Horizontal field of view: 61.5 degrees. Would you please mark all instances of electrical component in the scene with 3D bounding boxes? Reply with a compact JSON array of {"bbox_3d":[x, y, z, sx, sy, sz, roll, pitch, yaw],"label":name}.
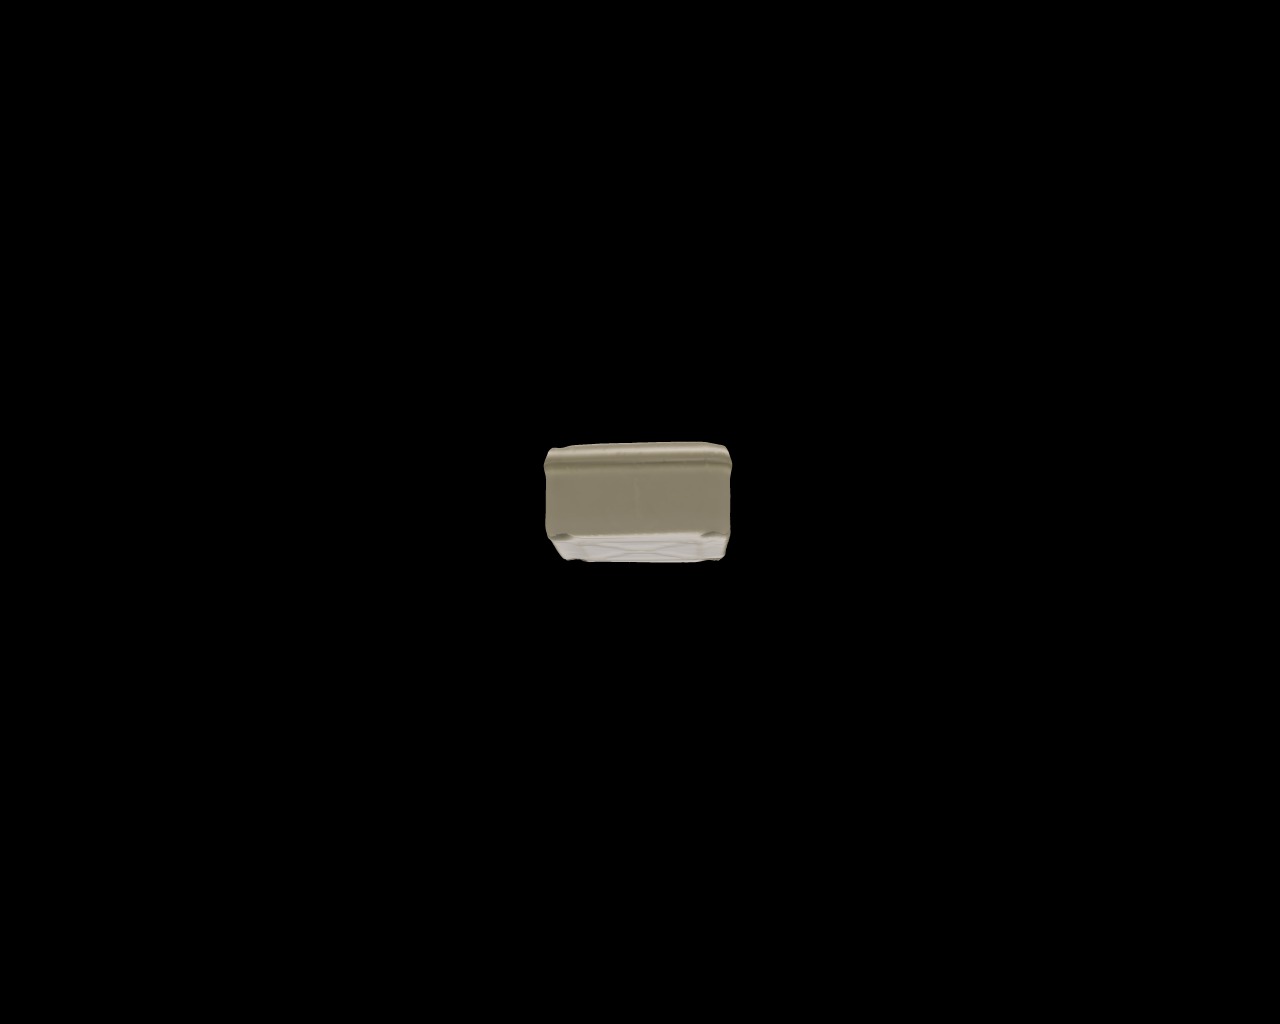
[{"bbox_3d":[0.001,-0.003,0.650,0.109,0.056,0.108,0,-11,2],"label":"electrical component"}]
